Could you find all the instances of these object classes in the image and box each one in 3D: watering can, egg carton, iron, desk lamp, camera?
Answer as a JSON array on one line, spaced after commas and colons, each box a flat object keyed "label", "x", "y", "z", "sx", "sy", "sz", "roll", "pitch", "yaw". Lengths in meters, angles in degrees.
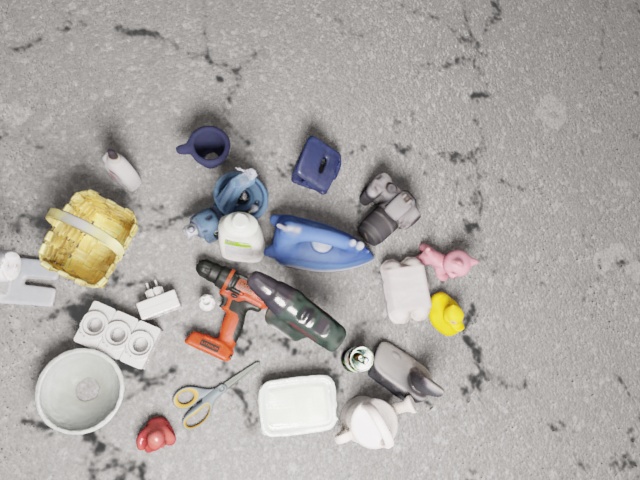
[{"label": "watering can", "x": 0.114, "y": 0.370, "z": 1.174, "sx": 0.101, "sy": 0.194, "sz": 0.173, "roll": 44, "pitch": 75, "yaw": 2}, {"label": "egg carton", "x": 0.196, "y": 0.114, "z": 1.310, "sx": 0.107, "sy": 0.069, "sz": 0.150, "roll": -8, "pitch": 79, "yaw": -11}, {"label": "iron", "x": 0.012, "y": 0.005, "z": 1.266, "sx": 0.258, "sy": 0.141, "sz": 0.119, "roll": 10, "pitch": 76, "yaw": -7}, {"label": "desk lamp", "x": -0.639, "y": 0.058, "z": 1.107, "sx": 0.203, "sy": 0.213, "sz": 0.118, "roll": 5, "pitch": 77, "yaw": -8}, {"label": "camera", "x": 0.144, "y": -0.065, "z": 1.325, "sx": 0.137, "sy": 0.100, "sz": 0.143, "roll": -43, "pitch": 87, "yaw": -15}]

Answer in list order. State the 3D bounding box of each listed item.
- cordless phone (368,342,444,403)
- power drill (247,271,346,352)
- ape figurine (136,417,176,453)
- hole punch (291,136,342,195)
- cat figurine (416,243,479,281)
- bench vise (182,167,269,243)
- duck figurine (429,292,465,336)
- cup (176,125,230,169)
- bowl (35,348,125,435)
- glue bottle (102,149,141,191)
[{"label": "cordless phone", "x": 0.186, "y": 0.281, "z": 1.211, "sx": 0.147, "sy": 0.185, "sz": 0.094, "roll": 32, "pitch": 75, "yaw": -1}, {"label": "power drill", "x": -0.058, "y": 0.152, "z": 1.187, "sx": 0.229, "sy": 0.208, "sz": 0.076, "roll": 33, "pitch": 75, "yaw": -1}, {"label": "ape figurine", "x": -0.328, "y": 0.396, "z": 1.147, "sx": 0.078, "sy": 0.092, "sz": 0.076, "roll": 14, "pitch": 76, "yaw": -6}, {"label": "hole punch", "x": -0.003, "y": -0.174, "z": 1.329, "sx": 0.101, "sy": 0.091, "sz": 0.109, "roll": 21, "pitch": 75, "yaw": -4}, {"label": "cat figurine", "x": 0.291, "y": 0.047, "z": 1.316, "sx": 0.128, "sy": 0.117, "sz": 0.067, "roll": 25, "pitch": 75, "yaw": -3}, {"label": "bench vise", "x": -0.187, "y": -0.069, "z": 1.208, "sx": 0.121, "sy": 0.219, "sz": 0.207, "roll": 36, "pitch": 74, "yaw": 0}, {"label": "duck figurine", "x": 0.295, "y": 0.166, "z": 1.306, "sx": 0.077, "sy": 0.086, "sz": 0.104, "roll": -22, "pitch": 82, "yaw": -13}, {"label": "cup", "x": -0.261, "y": -0.196, "z": 1.288, "sx": 0.118, "sy": 0.095, "sz": 0.092, "roll": -9, "pitch": 79, "yaw": -11}, {"label": "bowl", "x": -0.474, "y": 0.302, "z": 1.152, "sx": 0.167, "sy": 0.074, "sz": 0.167, "roll": 2, "pitch": 77, "yaw": -9}, {"label": "glue bottle", "x": -0.427, "y": -0.158, "z": 1.211, "sx": 0.078, "sy": 0.173, "sz": 0.037, "roll": 36, "pitch": 75, "yaw": 0}]
